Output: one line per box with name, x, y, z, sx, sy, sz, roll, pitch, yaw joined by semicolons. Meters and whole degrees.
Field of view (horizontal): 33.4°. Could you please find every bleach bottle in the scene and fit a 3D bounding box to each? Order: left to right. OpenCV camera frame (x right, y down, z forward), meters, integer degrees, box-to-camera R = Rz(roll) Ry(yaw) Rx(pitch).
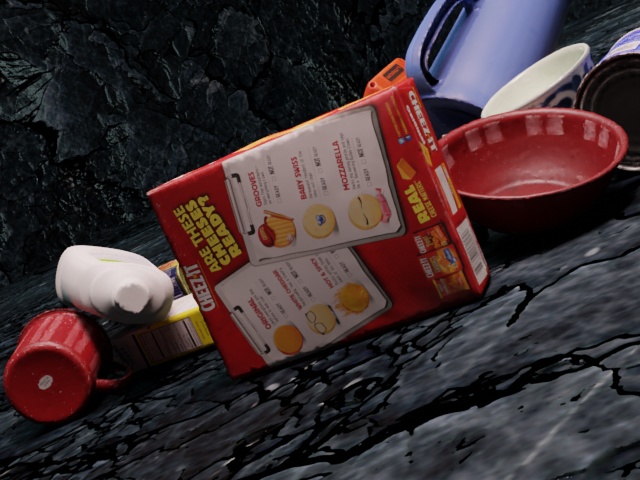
bleach bottle;-0.198;0.045;1.018;0.102;0.068;0.251;7;0;-15

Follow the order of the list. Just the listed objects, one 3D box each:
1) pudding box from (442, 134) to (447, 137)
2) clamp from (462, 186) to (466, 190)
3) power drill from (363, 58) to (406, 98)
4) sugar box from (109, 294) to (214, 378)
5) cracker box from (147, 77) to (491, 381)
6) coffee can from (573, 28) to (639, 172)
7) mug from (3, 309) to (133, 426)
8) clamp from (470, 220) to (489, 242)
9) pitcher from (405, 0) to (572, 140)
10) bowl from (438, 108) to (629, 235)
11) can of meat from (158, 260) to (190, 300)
pudding box;0.184;-0.081;0.997;0.114;0.039;0.089;-10;-16;33
clamp;0.033;-0.034;0.966;0.210;0.036;0.164;-1;9;20
power drill;0.148;-0.149;1.302;0.188;0.057;0.184;25;36;15
sugar box;-0.116;0.077;1.032;0.176;0.048;0.093;-24;8;31
cracker box;0.001;-0.006;0.810;0.214;0.164;0.072;-21;7;22
coffee can;0.289;-0.129;0.945;0.103;0.103;0.140;-20;10;30
mug;-0.232;0.122;0.988;0.117;0.093;0.081;11;14;-4
clamp;0.121;-0.022;0.990;0.172;0.039;0.120;-14;9;42
pitcher;0.190;-0.209;1.182;0.149;0.145;0.242;84;-152;-63
bowl;0.168;-0.050;0.867;0.162;0.055;0.162;-10;29;5
can of meat;-0.168;0.052;1.288;0.084;0.057;0.102;-23;8;29
